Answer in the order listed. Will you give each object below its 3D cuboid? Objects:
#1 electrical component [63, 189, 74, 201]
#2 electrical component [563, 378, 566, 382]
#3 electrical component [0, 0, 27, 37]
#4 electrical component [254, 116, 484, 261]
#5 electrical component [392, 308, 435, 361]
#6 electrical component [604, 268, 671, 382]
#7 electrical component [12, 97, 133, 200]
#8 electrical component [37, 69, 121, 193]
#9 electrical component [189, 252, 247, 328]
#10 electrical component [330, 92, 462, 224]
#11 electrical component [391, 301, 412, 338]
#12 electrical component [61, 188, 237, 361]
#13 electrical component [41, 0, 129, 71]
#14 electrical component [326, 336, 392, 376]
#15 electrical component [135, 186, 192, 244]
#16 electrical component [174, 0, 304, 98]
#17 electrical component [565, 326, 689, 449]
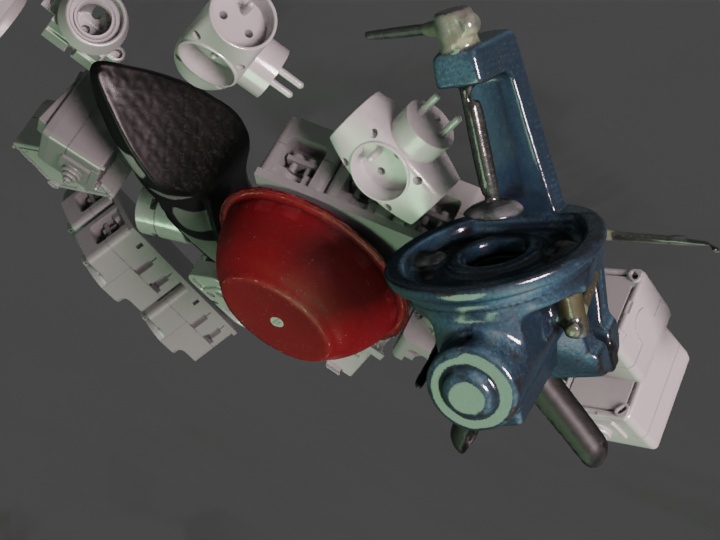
[{"bbox_3d":[-0.275,-0.059,1.098,0.040,0.040,0.078,22,157,15],"label":"electrical component"},{"bbox_3d":[0.166,0.088,0.912,0.035,0.035,0.061,30,160,-4],"label":"electrical component"},{"bbox_3d":[-0.265,-0.189,0.713,0.060,0.105,0.186,41,155,-29],"label":"electrical component"},{"bbox_3d":[0.010,-0.044,0.767,0.150,0.061,0.089,23,157,13],"label":"electrical component"},{"bbox_3d":[0.069,0.031,0.824,0.050,0.089,0.055,28,158,2],"label":"electrical component"},{"bbox_3d":[0.163,0.038,0.767,0.096,0.061,0.061,5,148,44],"label":"electrical component"},{"bbox_3d":[-0.245,-0.108,0.927,0.096,0.061,0.061,13,153,34],"label":"electrical component"},{"bbox_3d":[-0.211,-0.110,0.836,0.061,0.096,0.062,33,158,-10],"label":"electrical component"},{"bbox_3d":[-0.110,0.009,1.028,0.054,0.059,0.095,7,150,41],"label":"electrical component"},{"bbox_3d":[0.032,-0.080,0.677,0.077,0.044,0.079,47,132,-3],"label":"electrical component"},{"bbox_3d":[0.000,0.000,0.866,0.108,0.060,0.108,34,176,3],"label":"electrical component"},{"bbox_3d":[-0.211,0.001,1.066,0.105,0.060,0.186,52,180,44],"label":"electrical component"},{"bbox_3d":[-0.189,-0.170,0.747,0.066,0.048,0.055,37,164,-20],"label":"electrical component"},{"bbox_3d":[-0.038,0.039,0.987,0.121,0.063,0.078,36,-162,-18],"label":"electrical component"},{"bbox_3d":[-0.168,-0.053,0.968,0.047,0.055,0.055,17,156,16],"label":"electrical component"},{"bbox_3d":[-0.072,-0.136,0.684,0.079,0.044,0.077,34,158,-16],"label":"electrical component"},{"bbox_3d":[0.195,0.089,0.797,0.062,0.096,0.061,4,151,46],"label":"electrical component"}]
